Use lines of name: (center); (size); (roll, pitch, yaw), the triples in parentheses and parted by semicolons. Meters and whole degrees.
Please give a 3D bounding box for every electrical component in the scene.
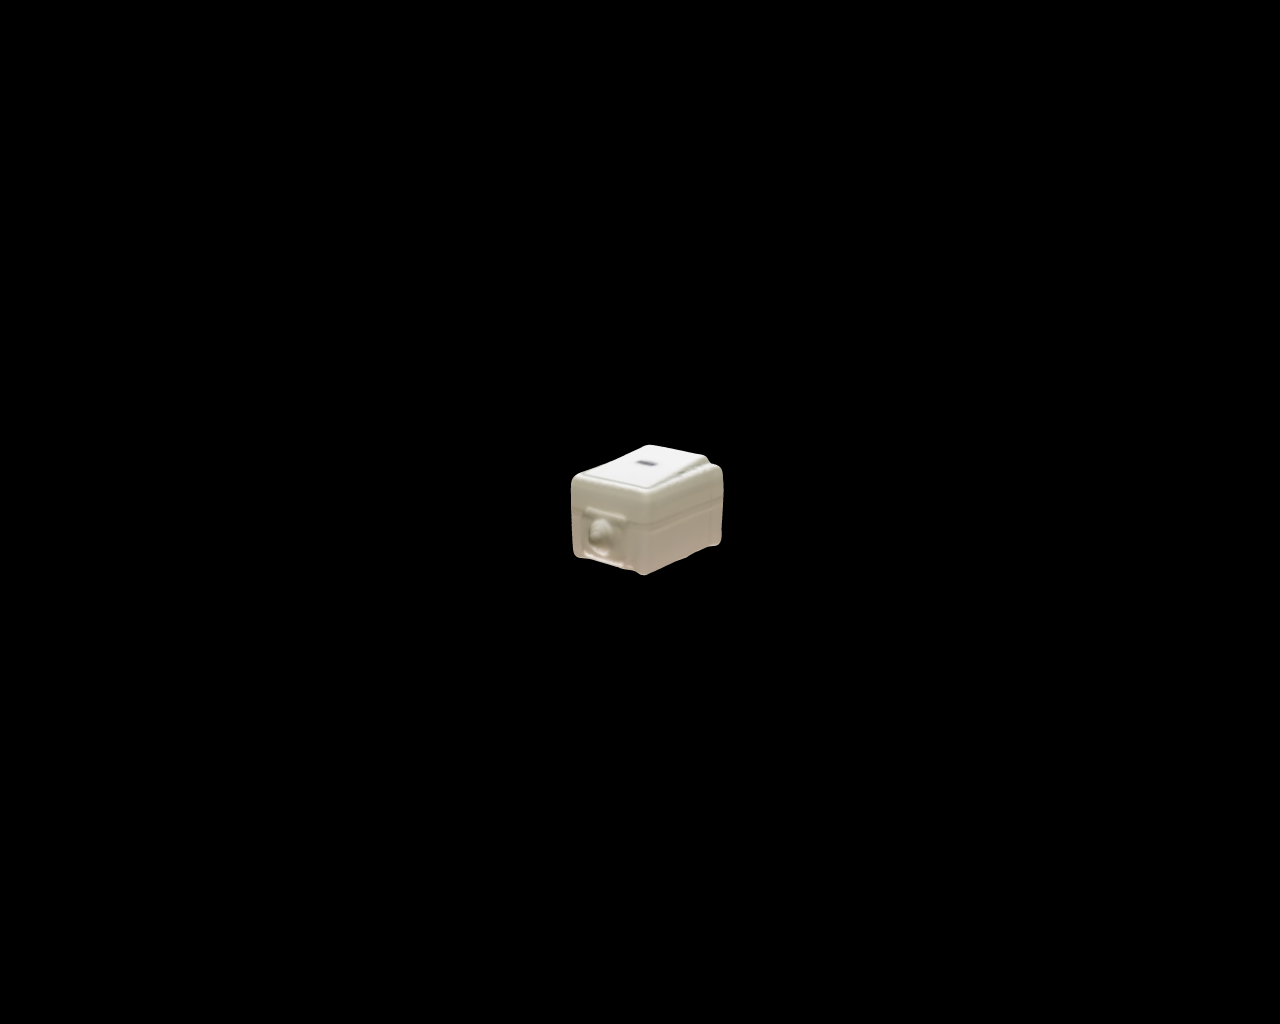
electrical component: (0.001, -0.003, 0.650); (0.062, 0.061, 0.096); (14, 22, 38)
